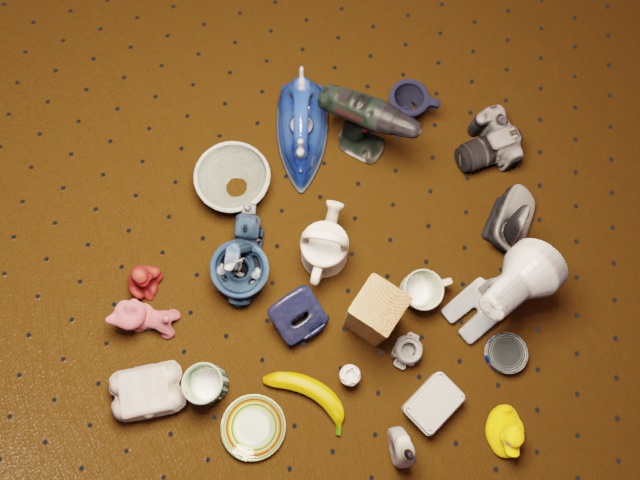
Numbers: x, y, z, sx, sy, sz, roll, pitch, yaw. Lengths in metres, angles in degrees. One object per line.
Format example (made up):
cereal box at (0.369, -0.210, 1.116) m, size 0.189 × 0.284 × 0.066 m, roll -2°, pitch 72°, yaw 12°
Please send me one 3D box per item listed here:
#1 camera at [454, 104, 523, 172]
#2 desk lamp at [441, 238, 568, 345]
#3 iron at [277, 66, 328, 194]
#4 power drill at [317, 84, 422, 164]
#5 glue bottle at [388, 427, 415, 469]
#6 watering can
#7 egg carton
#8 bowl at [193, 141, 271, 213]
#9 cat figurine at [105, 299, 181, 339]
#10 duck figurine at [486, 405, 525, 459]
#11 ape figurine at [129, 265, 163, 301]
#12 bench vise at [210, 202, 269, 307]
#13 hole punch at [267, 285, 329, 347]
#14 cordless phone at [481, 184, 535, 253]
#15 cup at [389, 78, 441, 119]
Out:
camera at (0.372, -0.220, 1.290) m, size 0.137 × 0.101 × 0.143 m, roll -21°, pitch 77°, yaw -6°
desk lamp at (0.368, 0.107, 1.147) m, size 0.203 × 0.213 × 0.118 m, roll -39°, pitch 79°, yaw -10°
iron at (-0.040, -0.247, 1.270) m, size 0.118 × 0.141 × 0.258 m, roll 0°, pitch 75°, yaw -1°
power drill at (0.103, -0.246, 1.238) m, size 0.229 × 0.208 × 0.076 m, roll 27°, pitch 77°, yaw 6°
glue bottle at (0.159, 0.399, 1.088) m, size 0.037 × 0.173 × 0.078 m, roll -11°, pitch 76°, yaw -3°
watering can at (0.009, 0.004, 1.178) m, size 0.101 × 0.194 × 0.173 m, roll -7°, pitch 75°, yaw -2°
egg carton at (-0.348, 0.307, 1.158) m, size 0.150 × 0.069 × 0.107 m, roll -12°, pitch 76°, yaw -4°
bowl at (-0.191, -0.130, 1.272) m, size 0.167 × 0.075 × 0.167 m, roll 0°, pitch 75°, yaw -1°
cat figurine at (-0.363, 0.157, 1.172) m, size 0.127 × 0.118 × 0.067 m, roll 9°, pitch 75°, yaw 2°
duck figurine at (0.377, 0.383, 1.141) m, size 0.077 × 0.086 × 0.104 m, roll 2°, pitch 75°, yaw 0°
ape figurine at (-0.372, 0.082, 1.205) m, size 0.078 × 0.092 × 0.076 m, roll -31°, pitch 78°, yaw -8°
bench vise at (-0.171, 0.020, 1.158) m, size 0.121 × 0.220 × 0.207 m, roll -11°, pitch 76°, yaw -3°
hole punch at (-0.043, 0.158, 1.191) m, size 0.109 × 0.091 × 0.101 m, roll -34°, pitch 78°, yaw -9°
cordless phone at (0.421, -0.057, 1.205) m, size 0.094 × 0.185 × 0.148 m, roll 21°, pitch 76°, yaw 5°
cup at (0.212, -0.306, 1.313) m, size 0.117 × 0.095 × 0.092 m, roll 9°, pitch 75°, yaw 2°
